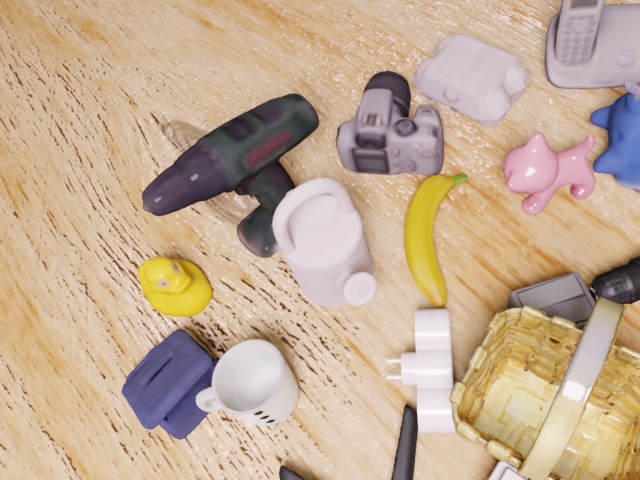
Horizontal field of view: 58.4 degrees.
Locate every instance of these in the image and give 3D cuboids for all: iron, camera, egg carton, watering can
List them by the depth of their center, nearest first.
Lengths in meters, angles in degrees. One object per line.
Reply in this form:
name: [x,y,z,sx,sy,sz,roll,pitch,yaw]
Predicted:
watering can: [0.008,0.001,0.660,0.172,0.194,0.101,31,72,25]
iron: [0.462,-0.136,0.665,0.257,0.142,0.118,2,62,14]
camera: [0.101,-0.170,0.787,0.143,0.101,0.137,5,63,15]
egg carton: [0.212,-0.226,0.812,0.150,0.069,0.107,33,73,26]

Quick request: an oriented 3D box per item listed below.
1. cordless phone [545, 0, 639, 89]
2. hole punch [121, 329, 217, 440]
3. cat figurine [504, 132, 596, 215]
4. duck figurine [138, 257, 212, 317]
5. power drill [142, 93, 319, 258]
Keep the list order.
cordless phone: [0.375,-0.288,0.742,0.147,0.185,0.094,-1,62,12]
hole punch: [-0.177,0.165,0.672,0.100,0.091,0.109,34,74,26]
cat figurine: [0.275,-0.089,0.695,0.128,0.118,0.067,-22,59,0]
duck figurine: [-0.199,0.050,0.743,0.104,0.086,0.077,23,69,23]
power drill: [-0.087,-0.067,0.710,0.230,0.209,0.075,-44,62,-12]
